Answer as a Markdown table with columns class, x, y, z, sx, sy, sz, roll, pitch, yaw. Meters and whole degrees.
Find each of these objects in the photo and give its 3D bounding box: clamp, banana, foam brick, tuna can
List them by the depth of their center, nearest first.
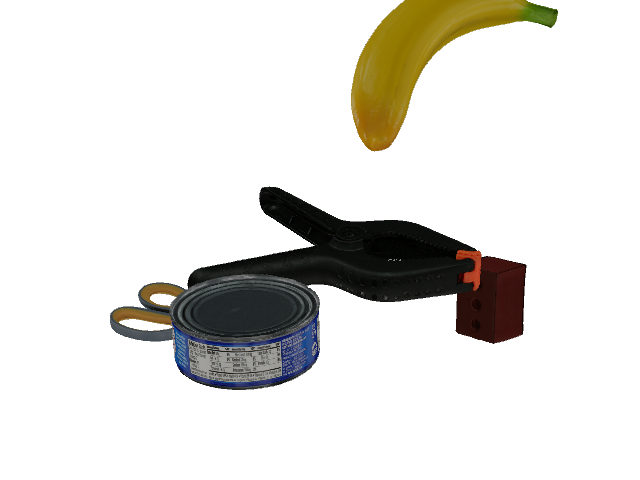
| class | x | y | z | sx | sy | sz | roll | pitch | yaw |
| --- | --- | --- | --- | --- | --- | --- | --- | --- | --- |
| tuna can | -0.042 | 0.051 | 0.612 | 0.086 | 0.034 | 0.086 | -2 | 22 | 1 |
| banana | 0.069 | -0.120 | 0.645 | 0.070 | 0.037 | 0.197 | 33 | 51 | 24 |
| clamp | 0.019 | 0.005 | 0.826 | 0.210 | 0.036 | 0.164 | 4 | 30 | 10 |
| foam brick | 0.176 | 0.061 | 1.107 | 0.051 | 0.078 | 0.053 | -14 | 20 | -42 |

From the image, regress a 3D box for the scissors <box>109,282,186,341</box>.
| class | x | y | z | sx | sy | sz | roll | pitch | yaw |
| --- | --- | --- | --- | --- | --- | --- | --- | --- | --- |
| scissors | -0.101 | 0.076 | 1.037 | 0.201 | 0.016 | 0.096 | 5 | 31 | -1 |
